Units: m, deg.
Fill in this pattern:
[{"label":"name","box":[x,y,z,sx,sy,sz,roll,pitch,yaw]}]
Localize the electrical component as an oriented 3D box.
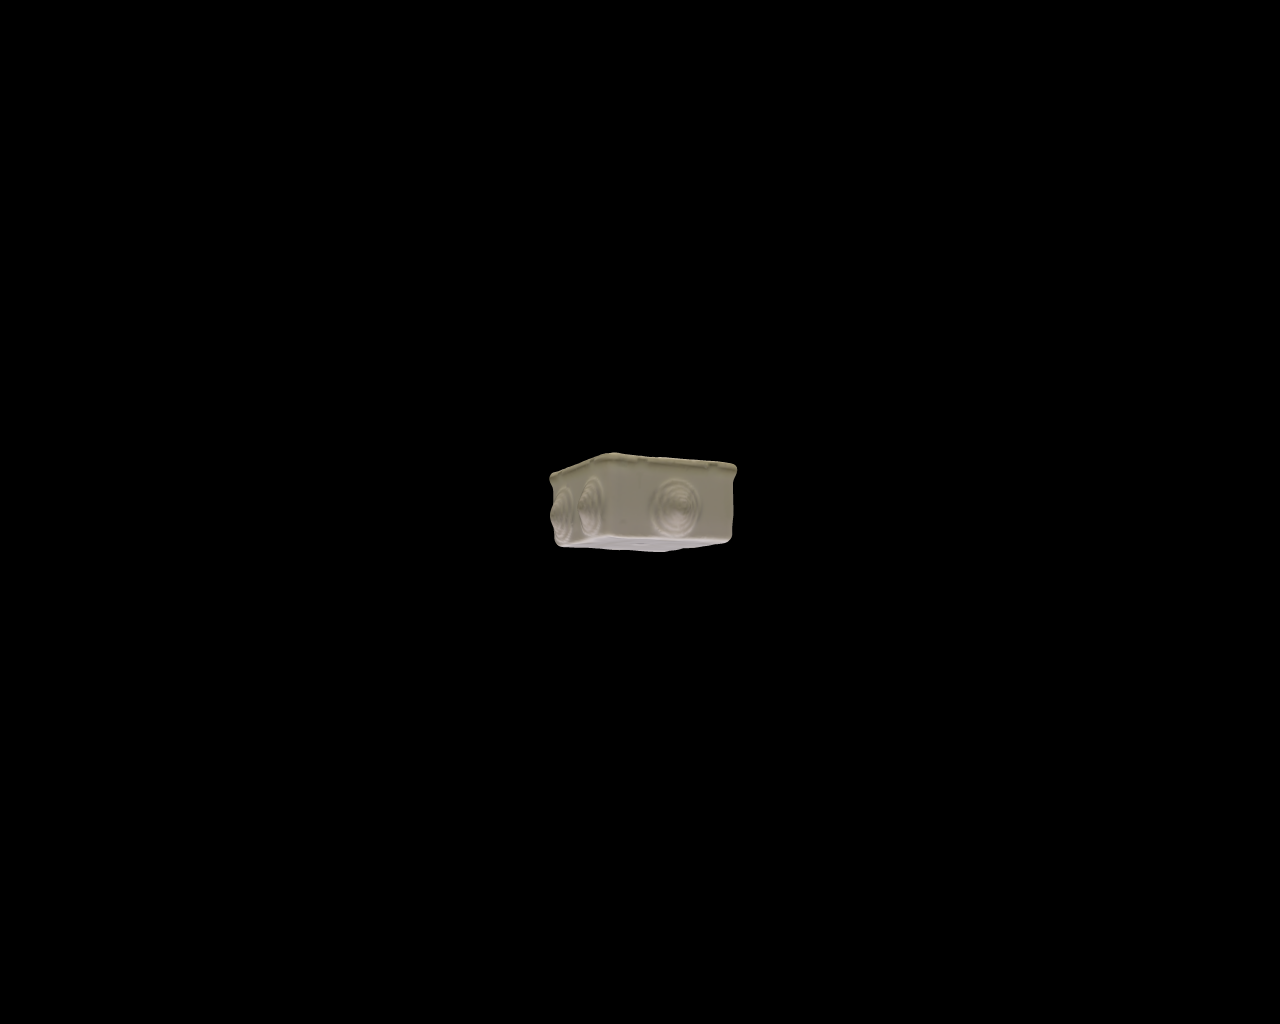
[{"label":"electrical component","box":[0.001,-0.003,0.650,0.100,0.048,0.099,4,-8,-27]}]
